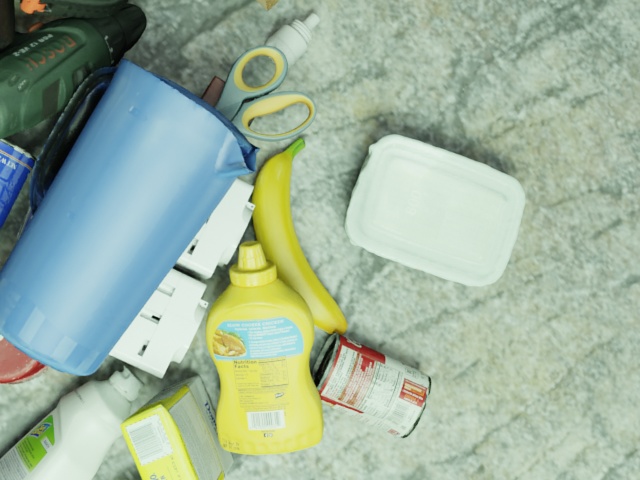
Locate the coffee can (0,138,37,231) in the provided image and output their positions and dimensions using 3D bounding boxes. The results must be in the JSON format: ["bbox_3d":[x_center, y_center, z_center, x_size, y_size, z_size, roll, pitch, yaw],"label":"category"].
[{"bbox_3d":[-0.329,-0.032,0.946,0.102,0.103,0.140,26,82,-7],"label":"coffee can"}]

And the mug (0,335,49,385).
[{"bbox_3d":[-0.269,0.087,0.959,0.117,0.081,0.093,9,85,-9],"label":"mug"}]

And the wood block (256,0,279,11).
[{"bbox_3d":[-0.091,-0.326,0.994,0.090,0.091,0.206,-44,87,-2],"label":"wood block"}]

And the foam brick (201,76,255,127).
[{"bbox_3d":[-0.093,-0.112,1.003,0.053,0.078,0.051,30,81,-8],"label":"foam brick"}]

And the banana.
[{"bbox_3d":[-0.025,0.001,1.026,0.069,0.037,0.198,-12,88,-9],"label":"banana"}]

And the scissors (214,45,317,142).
[{"bbox_3d":[-0.103,-0.119,0.952,0.201,0.016,0.096,-9,88,-11],"label":"scissors"}]

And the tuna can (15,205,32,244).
[{"bbox_3d":[-0.247,-0.017,0.967,0.033,0.086,0.086,21,83,-10],"label":"tuna can"}]

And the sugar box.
[{"bbox_3d":[-0.120,0.178,0.928,0.048,0.176,0.093,-22,89,0],"label":"sugar box"}]

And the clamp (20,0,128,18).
[{"bbox_3d":[-0.188,-0.252,0.974,0.164,0.036,0.209,40,47,-8],"label":"clamp"}]

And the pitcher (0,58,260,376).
[{"bbox_3d":[-0.174,-0.021,0.875,0.145,0.149,0.243,33,91,-18],"label":"pitcher"}]

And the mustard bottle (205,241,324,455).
[{"bbox_3d":[-0.052,0.094,0.948,0.096,0.058,0.191,-4,108,6],"label":"mustard bottle"}]

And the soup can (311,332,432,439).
[{"bbox_3d":[0.046,0.139,1.013,0.102,0.068,0.068,25,83,-7],"label":"soup can"}]

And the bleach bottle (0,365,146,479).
[{"bbox_3d":[-0.249,0.216,0.945,0.250,0.103,0.068,-47,124,-9],"label":"bleach bottle"}]
